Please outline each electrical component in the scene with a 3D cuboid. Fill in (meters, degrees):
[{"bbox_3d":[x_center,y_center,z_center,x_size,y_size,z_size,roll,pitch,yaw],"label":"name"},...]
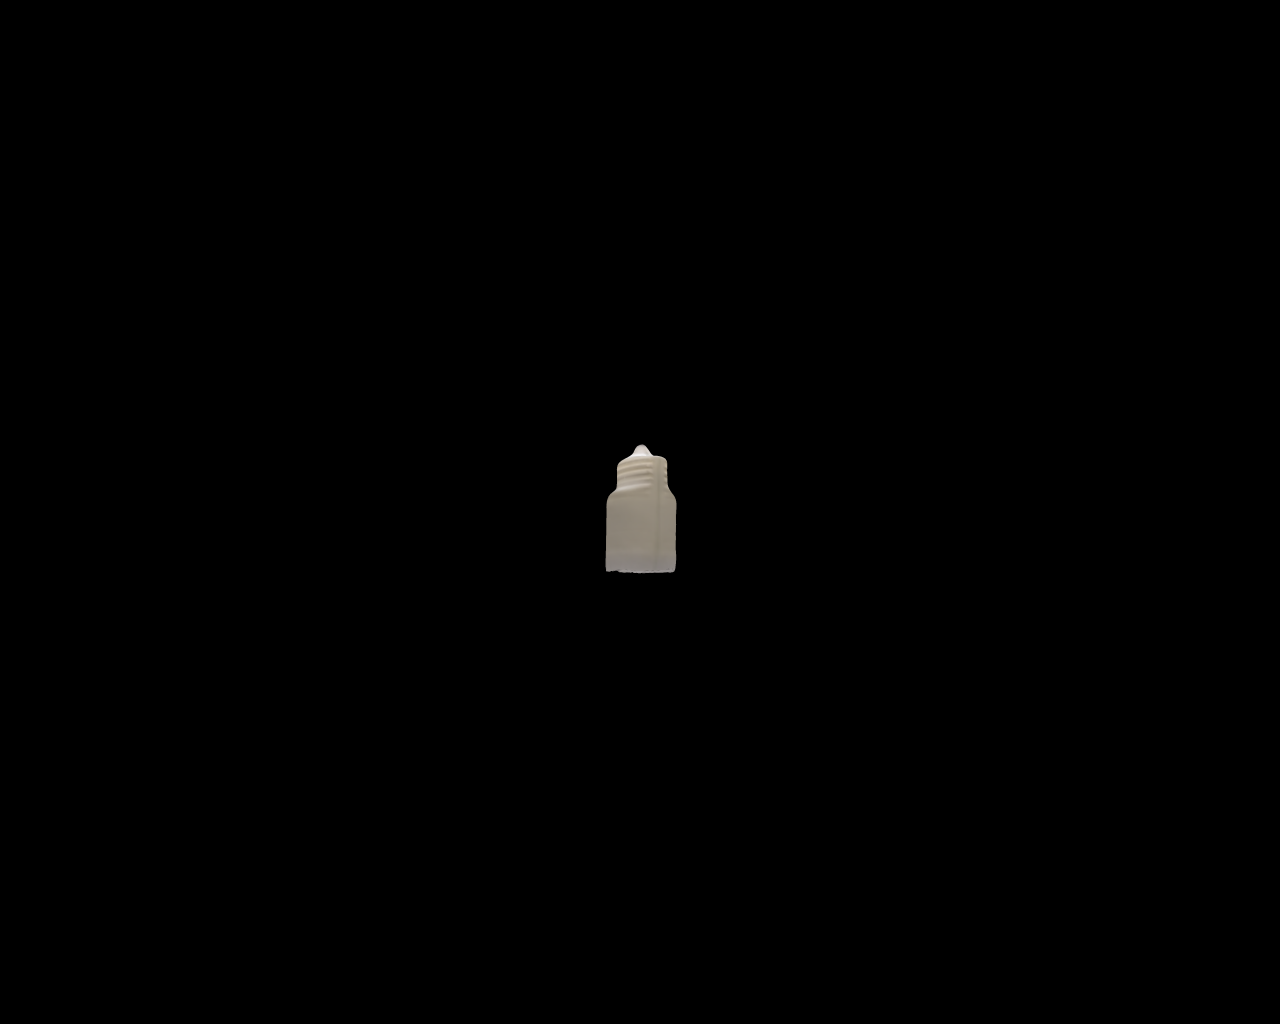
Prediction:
[{"bbox_3d":[0.001,-0.003,0.650,0.043,0.081,0.043,0,-6,0],"label":"electrical component"}]
